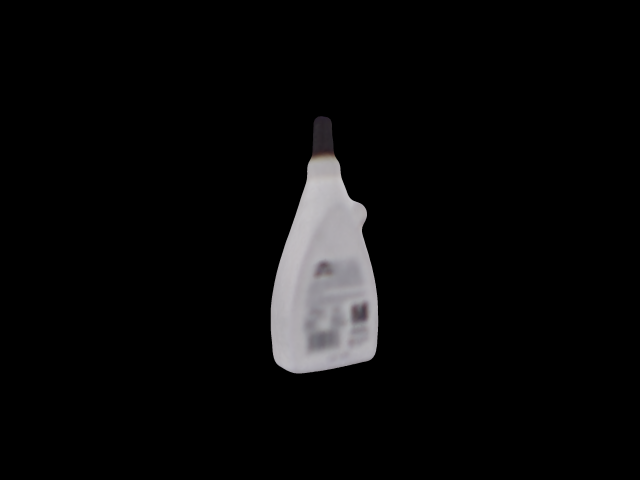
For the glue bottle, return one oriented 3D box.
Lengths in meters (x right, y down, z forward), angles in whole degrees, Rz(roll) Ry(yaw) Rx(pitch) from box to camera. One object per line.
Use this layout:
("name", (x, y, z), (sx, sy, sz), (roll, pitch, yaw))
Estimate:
("glue bottle", (0.004, 0.001, 0.400), (0.078, 0.173, 0.037), (-3, 5, -31))
